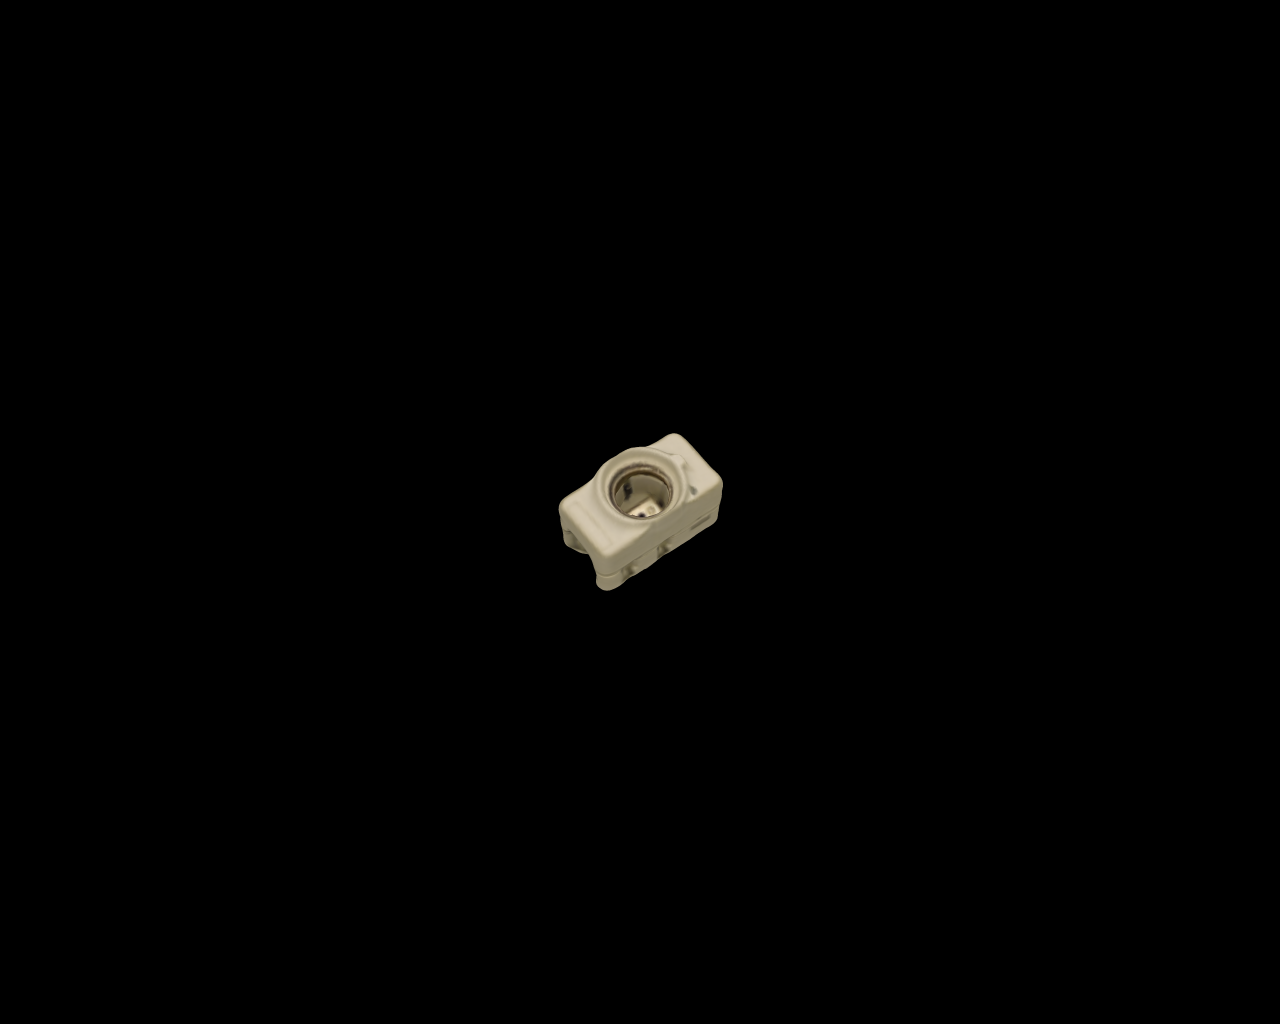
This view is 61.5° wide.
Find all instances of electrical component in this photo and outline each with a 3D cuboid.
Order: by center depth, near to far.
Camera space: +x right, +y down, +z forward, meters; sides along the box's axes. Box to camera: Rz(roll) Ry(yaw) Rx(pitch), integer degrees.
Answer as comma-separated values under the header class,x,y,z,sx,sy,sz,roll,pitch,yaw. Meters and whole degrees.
class,x,y,z,sx,sy,sz,roll,pitch,yaw
electrical component,0.001,-0.003,0.650,0.090,0.050,0.055,-32,-26,-18
